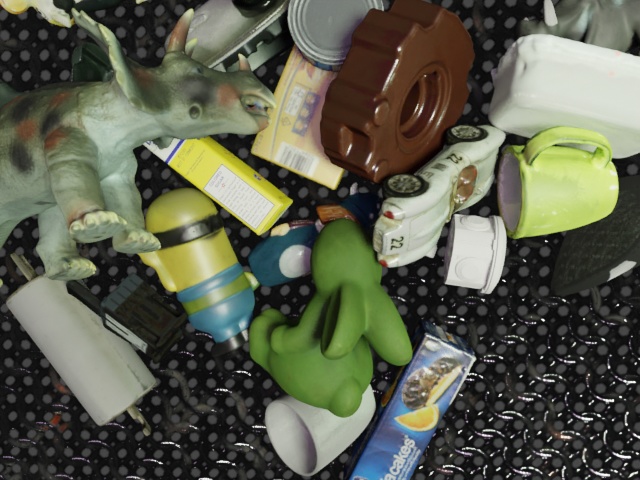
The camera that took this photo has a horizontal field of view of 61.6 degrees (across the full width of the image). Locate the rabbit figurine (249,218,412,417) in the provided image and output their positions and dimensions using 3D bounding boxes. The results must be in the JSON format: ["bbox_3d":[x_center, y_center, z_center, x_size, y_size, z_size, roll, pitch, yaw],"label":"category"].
[{"bbox_3d":[0.010,0.068,0.509,0.121,0.159,0.170,5,108,-21],"label":"rabbit figurine"}]

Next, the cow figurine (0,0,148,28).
[{"bbox_3d":[-0.238,-0.268,0.551,0.167,0.068,0.098,-36,126,5],"label":"cow figurine"}]

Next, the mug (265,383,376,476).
[{"bbox_3d":[0.001,0.187,0.577,0.107,0.110,0.080,-18,90,-38],"label":"mug"}]

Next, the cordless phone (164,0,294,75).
[{"bbox_3d":[-0.089,-0.207,0.493,0.146,0.184,0.088,-34,98,6],"label":"cordless phone"}]

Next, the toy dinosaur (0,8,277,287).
[{"bbox_3d":[-0.241,-0.064,0.474,0.405,0.131,0.192,-16,77,23],"label":"toy dinosaur"}]

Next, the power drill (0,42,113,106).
[{"bbox_3d":[-0.329,-0.161,0.563,0.207,0.086,0.232,-1,87,-1],"label":"power drill"}]

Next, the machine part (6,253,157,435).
[{"bbox_3d":[-0.260,0.114,0.591,0.079,0.079,0.243,-36,94,6],"label":"machine part"}]

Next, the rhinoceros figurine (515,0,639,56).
[{"bbox_3d":[0.289,-0.220,0.524,0.190,0.073,0.112,-22,94,4],"label":"rhinoceros figurine"}]

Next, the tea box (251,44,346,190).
[{"bbox_3d":[0.007,-0.146,0.551,0.098,0.068,0.169,25,96,0],"label":"tea box"}]

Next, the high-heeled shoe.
[{"bbox_3d":[0.364,-0.016,0.561,0.145,0.086,0.248,24,119,-31],"label":"high-heeled shoe"}]

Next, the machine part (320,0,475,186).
[{"bbox_3d":[0.079,-0.129,0.501,0.056,0.179,0.179,29,98,31],"label":"machine part"}]

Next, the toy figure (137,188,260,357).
[{"bbox_3d":[-0.120,0.031,0.569,0.089,0.082,0.180,-27,91,25],"label":"toy figure"}]

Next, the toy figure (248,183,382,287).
[{"bbox_3d":[-0.001,-0.002,0.574,0.154,0.064,0.058,-28,59,8],"label":"toy figure"}]

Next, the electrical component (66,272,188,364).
[{"bbox_3d":[-0.199,0.071,0.558,0.119,0.074,0.048,36,57,5],"label":"electrical component"}]

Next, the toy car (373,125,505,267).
[{"bbox_3d":[0.114,-0.047,0.507,0.056,0.202,0.073,27,137,28],"label":"toy car"}]

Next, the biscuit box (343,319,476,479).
[{"bbox_3d":[0.093,0.191,0.586,0.059,0.063,0.202,26,97,2],"label":"biscuit box"}]
